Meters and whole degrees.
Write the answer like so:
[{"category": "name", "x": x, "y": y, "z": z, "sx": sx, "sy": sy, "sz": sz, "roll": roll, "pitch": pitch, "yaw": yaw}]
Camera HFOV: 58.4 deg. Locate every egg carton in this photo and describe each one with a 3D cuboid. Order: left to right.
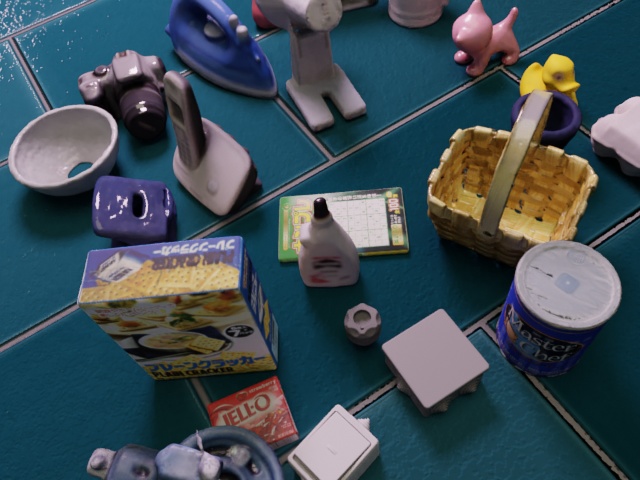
[{"category": "egg carton", "x": 0.459, "y": -0.132, "z": 0.793, "sx": 0.107, "sy": 0.069, "sz": 0.150, "roll": -35, "pitch": 60, "yaw": -15}]

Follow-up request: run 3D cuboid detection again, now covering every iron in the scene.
[{"category": "iron", "x": -0.165, "y": -0.353, "z": 0.967, "sx": 0.119, "sy": 0.142, "sz": 0.257, "roll": -40, "pitch": 61, "yaw": -18}]

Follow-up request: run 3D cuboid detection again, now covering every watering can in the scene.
[{"category": "watering can", "x": 0.158, "y": -0.474, "z": 0.976, "sx": 0.172, "sy": 0.194, "sz": 0.101, "roll": -1, "pitch": 57, "yaw": 7}]

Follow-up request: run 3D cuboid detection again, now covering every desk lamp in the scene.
[{"category": "desk lamp", "x": -0.012, "y": -0.318, "z": 0.883, "sx": 0.118, "sy": 0.214, "sz": 0.203, "roll": -24, "pitch": 57, "yaw": -8}]

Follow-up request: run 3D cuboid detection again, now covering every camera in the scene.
[{"category": "camera", "x": -0.311, "y": -0.230, "z": 0.929, "sx": 0.143, "sy": 0.101, "sz": 0.136, "roll": -20, "pitch": 57, "yaw": -6}]

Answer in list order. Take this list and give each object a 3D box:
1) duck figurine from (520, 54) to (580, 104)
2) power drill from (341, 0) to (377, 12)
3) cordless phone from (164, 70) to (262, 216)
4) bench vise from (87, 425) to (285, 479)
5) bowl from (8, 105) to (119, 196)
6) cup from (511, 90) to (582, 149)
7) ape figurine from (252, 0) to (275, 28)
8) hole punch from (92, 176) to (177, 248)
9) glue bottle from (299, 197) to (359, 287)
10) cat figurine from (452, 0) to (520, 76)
[{"category": "duck figurine", "x": 0.352, "y": -0.242, "z": 0.867, "sx": 0.077, "sy": 0.086, "sz": 0.104, "roll": -24, "pitch": 57, "yaw": -8}, {"category": "power drill", "x": 0.051, "y": -0.519, "z": 1.009, "sx": 0.229, "sy": 0.209, "sz": 0.075, "roll": -15, "pitch": 57, "yaw": -3}, {"category": "cordless phone", "x": -0.160, "y": -0.135, "z": 0.798, "sx": 0.147, "sy": 0.185, "sz": 0.094, "roll": 38, "pitch": 68, "yaw": 26}, {"category": "bench vise", "x": -0.132, "y": 0.235, "z": 0.534, "sx": 0.207, "sy": 0.220, "sz": 0.121, "roll": -8, "pitch": 57, "yaw": 2}, {"category": "bowl", "x": -0.381, "y": -0.126, "z": 0.885, "sx": 0.167, "sy": 0.075, "sz": 0.167, "roll": -3, "pitch": 57, "yaw": 5}, {"category": "cup", "x": 0.301, "y": -0.137, "z": 0.800, "sx": 0.091, "sy": 0.095, "sz": 0.118, "roll": 30, "pitch": 65, "yaw": 23}, {"category": "ape figurine", "x": -0.094, "y": -0.442, "z": 1.046, "sx": 0.076, "sy": 0.092, "sz": 0.077, "roll": -34, "pitch": 59, "yaw": -14}, {"category": "hole punch", "x": -0.257, "y": -0.039, "z": 0.804, "sx": 0.101, "sy": 0.091, "sz": 0.108, "roll": -11, "pitch": 57, "yaw": 0}, {"category": "glue bottle", "x": 0.006, "y": 0.002, "z": 0.697, "sx": 0.078, "sy": 0.173, "sz": 0.037, "roll": -6, "pitch": 57, "yaw": 3}, {"category": "cat figurine", "x": 0.262, "y": -0.330, "z": 0.916, "sx": 0.128, "sy": 0.118, "sz": 0.067, "roll": -23, "pitch": 57, "yaw": -8}]
